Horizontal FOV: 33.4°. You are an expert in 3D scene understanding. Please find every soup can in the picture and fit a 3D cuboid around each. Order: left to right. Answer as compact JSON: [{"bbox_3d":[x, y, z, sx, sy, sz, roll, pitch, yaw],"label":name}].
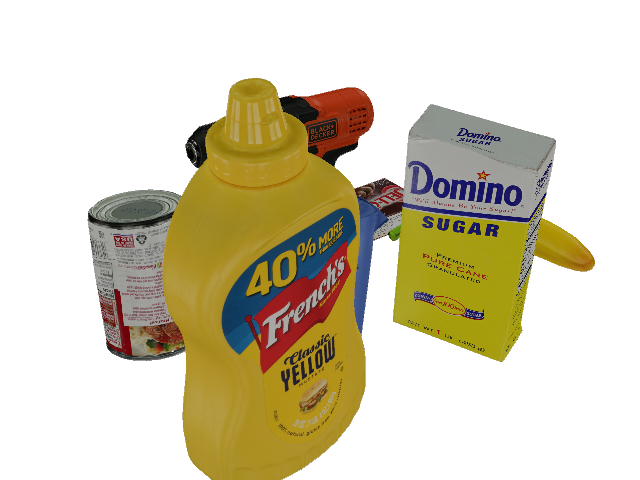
[{"bbox_3d":[-0.122,0.023,0.743,0.068,0.102,0.068,-3,22,1],"label":"soup can"}]

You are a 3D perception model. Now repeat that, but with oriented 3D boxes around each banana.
[{"bbox_3d":[0.170,-0.005,1.040,0.198,0.037,0.069,7,47,19],"label":"banana"}]

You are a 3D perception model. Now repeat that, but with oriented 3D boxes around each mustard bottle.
[{"bbox_3d":[-0.023,0.017,0.467,0.096,0.192,0.058,-31,45,-32],"label":"mustard bottle"}]

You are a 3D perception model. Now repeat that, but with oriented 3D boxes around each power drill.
[{"bbox_3d":[-0.033,-0.035,0.950,0.184,0.188,0.057,-17,33,-30],"label":"power drill"}]

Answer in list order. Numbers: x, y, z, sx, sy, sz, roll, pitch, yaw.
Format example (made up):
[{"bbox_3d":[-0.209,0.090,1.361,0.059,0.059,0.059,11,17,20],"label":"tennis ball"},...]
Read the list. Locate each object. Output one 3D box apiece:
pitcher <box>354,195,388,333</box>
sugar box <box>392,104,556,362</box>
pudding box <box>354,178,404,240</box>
[{"bbox_3d":[-0.015,0.066,1.291,0.149,0.243,0.144,12,19,26],"label":"pitcher"},{"bbox_3d":[0.104,-0.002,0.752,0.093,0.176,0.048,19,45,21],"label":"sugar box"},{"bbox_3d":[0.080,-0.044,1.517,0.113,0.039,0.090,-23,37,-32],"label":"pudding box"}]
